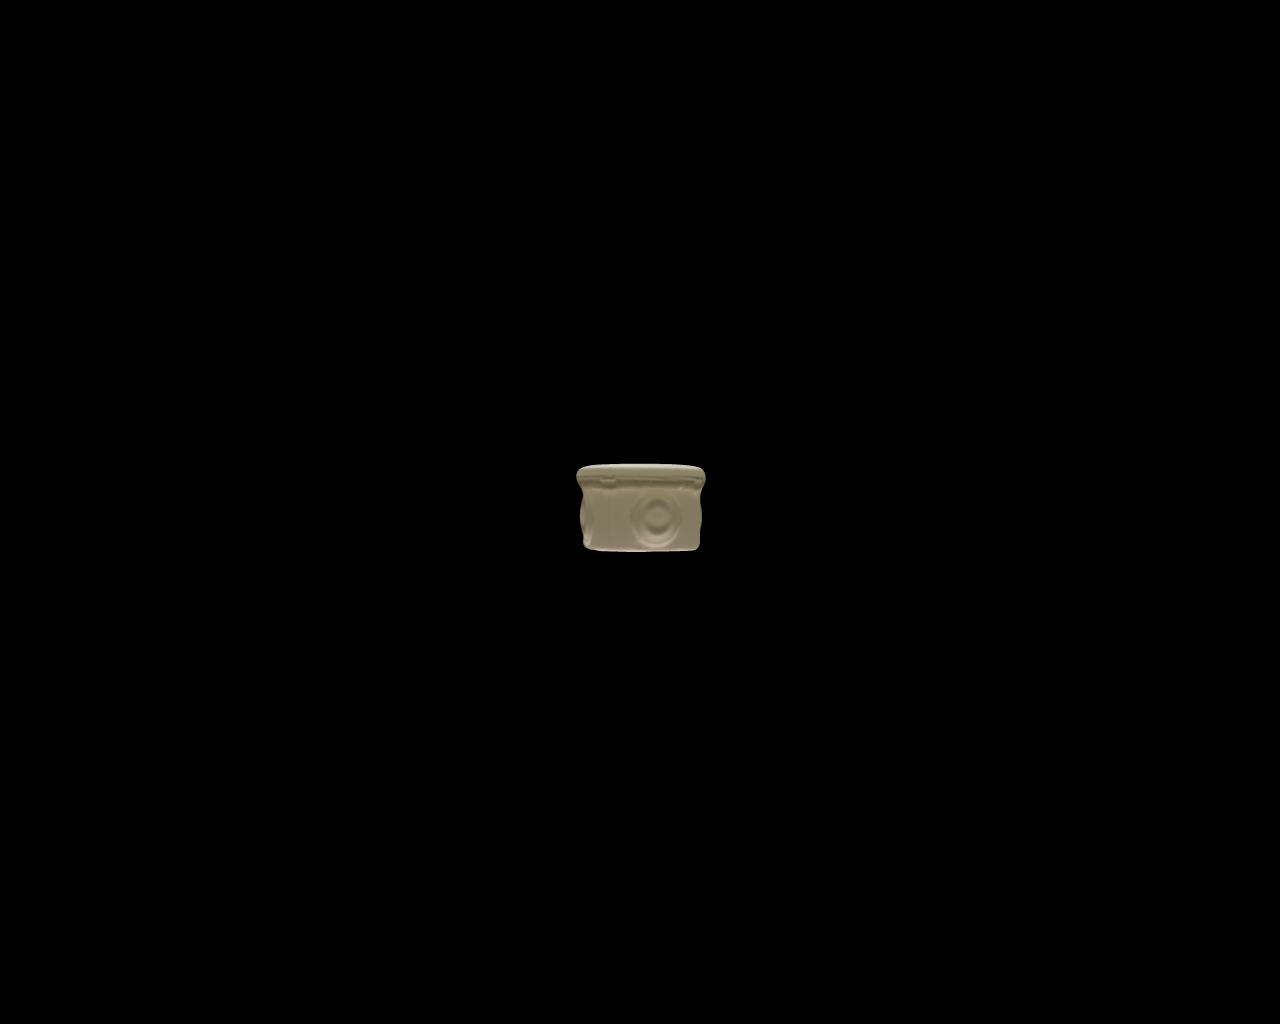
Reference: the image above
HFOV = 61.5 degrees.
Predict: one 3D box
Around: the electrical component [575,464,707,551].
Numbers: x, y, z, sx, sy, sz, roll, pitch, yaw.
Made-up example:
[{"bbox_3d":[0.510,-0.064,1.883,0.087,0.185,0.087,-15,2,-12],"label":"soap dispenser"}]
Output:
[{"bbox_3d":[0.001,-0.003,0.650,0.080,0.051,0.080,0,0,0],"label":"electrical component"}]
